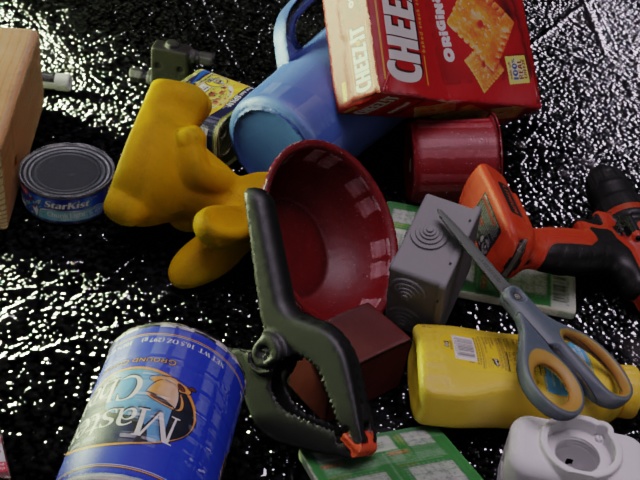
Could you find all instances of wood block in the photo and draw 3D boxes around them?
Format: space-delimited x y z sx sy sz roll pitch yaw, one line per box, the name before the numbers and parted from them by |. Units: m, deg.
wood block | -0.318 -0.110 0.990 0.090 0.091 0.206 3 39 -6

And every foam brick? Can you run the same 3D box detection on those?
foam brick | 0.021 0.093 0.820 0.078 0.051 0.053 -21 46 -31

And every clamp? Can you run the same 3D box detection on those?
clamp | -0.030 0.072 0.776 0.210 0.165 0.036 37 13 28

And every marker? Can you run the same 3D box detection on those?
marker | -0.323 -0.171 1.122 0.121 0.020 0.020 6 39 -2

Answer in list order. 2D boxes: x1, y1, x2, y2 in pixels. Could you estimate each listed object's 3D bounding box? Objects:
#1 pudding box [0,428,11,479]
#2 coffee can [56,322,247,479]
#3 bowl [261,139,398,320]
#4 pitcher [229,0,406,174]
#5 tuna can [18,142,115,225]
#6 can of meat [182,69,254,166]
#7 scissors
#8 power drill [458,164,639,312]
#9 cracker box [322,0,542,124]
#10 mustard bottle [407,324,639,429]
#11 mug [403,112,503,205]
pudding box | -0.217 0.152 0.663 0.039 0.114 0.090 -8 41 -23
coffee can | -0.111 0.138 0.703 0.103 0.103 0.140 9 38 3
bowl | -0.006 0.001 0.886 0.055 0.162 0.161 -19 19 42
pitcher | 0.014 -0.154 1.058 0.149 0.145 0.242 28 46 20
tuna can | -0.230 -0.052 0.976 0.086 0.034 0.086 4 39 -3
can of meat | -0.108 -0.124 1.066 0.084 0.057 0.101 23 41 22
scissors | 0.138 0.057 0.781 0.202 0.016 0.096 41 44 16
power drill | 0.221 -0.015 0.946 0.187 0.057 0.184 8 39 -18
cracker box | 0.108 -0.200 1.016 0.213 0.072 0.164 -1 79 -39
mustard bottle | 0.165 0.109 0.814 0.191 0.058 0.096 5 26 -2
mug | 0.123 -0.076 1.025 0.081 0.093 0.117 -1 9 -3
